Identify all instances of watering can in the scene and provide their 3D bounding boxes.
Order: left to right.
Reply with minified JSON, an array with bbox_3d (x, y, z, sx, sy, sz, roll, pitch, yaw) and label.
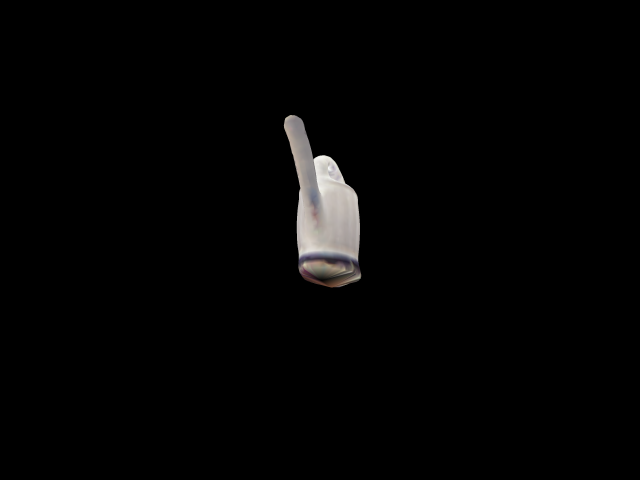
[{"bbox_3d":[0.003,-0.043,0.850,0.104,0.228,0.343,-6,-18,17],"label":"watering can"}]
